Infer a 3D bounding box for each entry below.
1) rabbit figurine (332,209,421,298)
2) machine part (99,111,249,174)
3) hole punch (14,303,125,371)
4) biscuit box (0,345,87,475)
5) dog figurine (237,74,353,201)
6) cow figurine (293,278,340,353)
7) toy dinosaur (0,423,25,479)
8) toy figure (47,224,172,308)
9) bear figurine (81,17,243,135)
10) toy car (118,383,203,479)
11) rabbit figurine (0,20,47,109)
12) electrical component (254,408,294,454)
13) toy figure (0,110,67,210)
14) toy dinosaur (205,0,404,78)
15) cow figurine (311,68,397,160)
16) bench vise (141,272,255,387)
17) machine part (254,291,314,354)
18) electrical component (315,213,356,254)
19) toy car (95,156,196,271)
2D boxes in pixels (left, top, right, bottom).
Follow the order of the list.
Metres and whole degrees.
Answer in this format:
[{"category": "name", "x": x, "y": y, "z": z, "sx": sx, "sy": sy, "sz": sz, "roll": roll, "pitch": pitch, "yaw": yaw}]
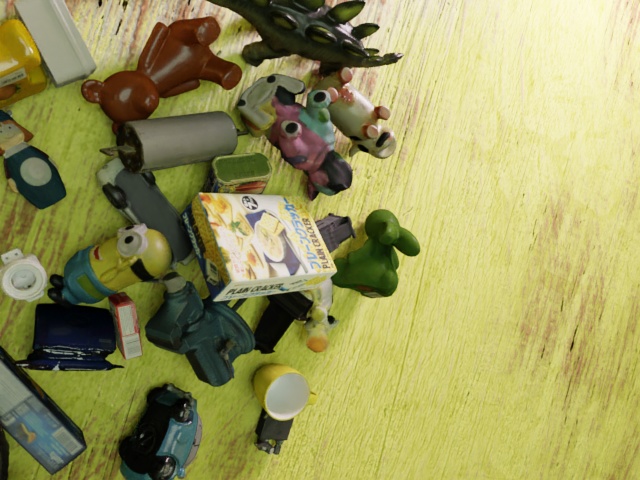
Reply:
[{"category": "rabbit figurine", "x": 0.107, "y": 0.013, "z": 1.022, "sx": 0.121, "sy": 0.159, "sz": 0.170, "roll": 20, "pitch": 72, "yaw": -21}, {"category": "machine part", "x": -0.214, "y": -0.151, "z": 0.817, "sx": 0.243, "sy": 0.079, "sz": 0.079, "roll": -21, "pitch": 108, "yaw": -41}, {"category": "hole punch", "x": -0.360, "y": 0.143, "z": 0.782, "sx": 0.142, "sy": 0.116, "sz": 0.092, "roll": 13, "pitch": 82, "yaw": -31}, {"category": "biscuit box", "x": -0.429, "y": 0.247, "z": 0.782, "sx": 0.059, "sy": 0.063, "sz": 0.202, "roll": -39, "pitch": 114, "yaw": -20}, {"category": "dog figurine", "x": -0.032, "y": -0.164, "z": 0.936, "sx": 0.108, "sy": 0.192, "sz": 0.219, "roll": -52, "pitch": 152, "yaw": -17}, {"category": "cow figurine", "x": -0.006, "y": 0.119, "z": 1.002, "sx": 0.098, "sy": 0.068, "sz": 0.167, "roll": -37, "pitch": 122, "yaw": -64}, {"category": "toy dinosaur", "x": -0.473, "y": 0.290, "z": 0.700, "sx": 0.192, "sy": 0.131, "sz": 0.404, "roll": -3, "pitch": 106, "yaw": -12}, {"category": "toy figure", "x": -0.306, "y": 0.040, "z": 0.789, "sx": 0.180, "sy": 0.082, "sz": 0.089, "roll": -30, "pitch": 155, "yaw": 9}, {"category": "bear figurine", "x": -0.234, "y": -0.235, "z": 0.790, "sx": 0.196, "sy": 0.132, "sz": 0.120, "roll": -50, "pitch": 143, "yaw": -22}, {"category": "toy car", "x": -0.248, "y": 0.325, "z": 0.885, "sx": 0.102, "sy": 0.109, "sz": 0.161, "roll": 44, "pitch": 62, "yaw": -51}, {"category": "rabbit figurine", "x": -0.460, "y": -0.251, "z": 0.682, "sx": 0.162, "sy": 0.122, "sz": 0.173, "roll": -32, "pitch": 98, "yaw": -13}, {"category": "electrical component", "x": -0.087, "y": 0.350, "z": 1.004, "sx": 0.078, "sy": 0.045, "sz": 0.102, "roll": 25, "pitch": 85, "yaw": -29}, {"category": "toy figure", "x": -0.414, "y": -0.117, "z": 0.744, "sx": 0.154, "sy": 0.058, "sz": 0.064, "roll": 62, "pitch": 30, "yaw": -20}, {"category": "toy dinosaur", "x": -0.040, "y": -0.339, "z": 0.845, "sx": 0.471, "sy": 0.199, "sz": 0.105, "roll": 2, "pitch": 93, "yaw": -32}, {"category": "cow figurine", "x": 0.062, "y": -0.212, "z": 0.963, "sx": 0.194, "sy": 0.127, "sz": 0.085, "roll": 36, "pitch": 79, "yaw": -27}, {"category": "bench vise", "x": -0.167, "y": 0.109, "z": 0.881, "sx": 0.240, "sy": 0.129, "sz": 0.223, "roll": -47, "pitch": 120, "yaw": -40}, {"category": "machine part", "x": -0.074, "y": 0.144, "z": 0.957, "sx": 0.084, "sy": 0.039, "sz": 0.139, "roll": 37, "pitch": 102, "yaw": 8}, {"category": "electrical component", "x": -0.002, "y": -0.003, "z": 0.987, "sx": 0.119, "sy": 0.075, "sz": 0.047, "roll": -27, "pitch": 111, "yaw": -21}, {"category": "toy car", "x": -0.264, "y": -0.041, "z": 0.842, "sx": 0.073, "sy": 0.056, "sz": 0.201, "roll": -45, "pitch": 117, "yaw": -24}]
